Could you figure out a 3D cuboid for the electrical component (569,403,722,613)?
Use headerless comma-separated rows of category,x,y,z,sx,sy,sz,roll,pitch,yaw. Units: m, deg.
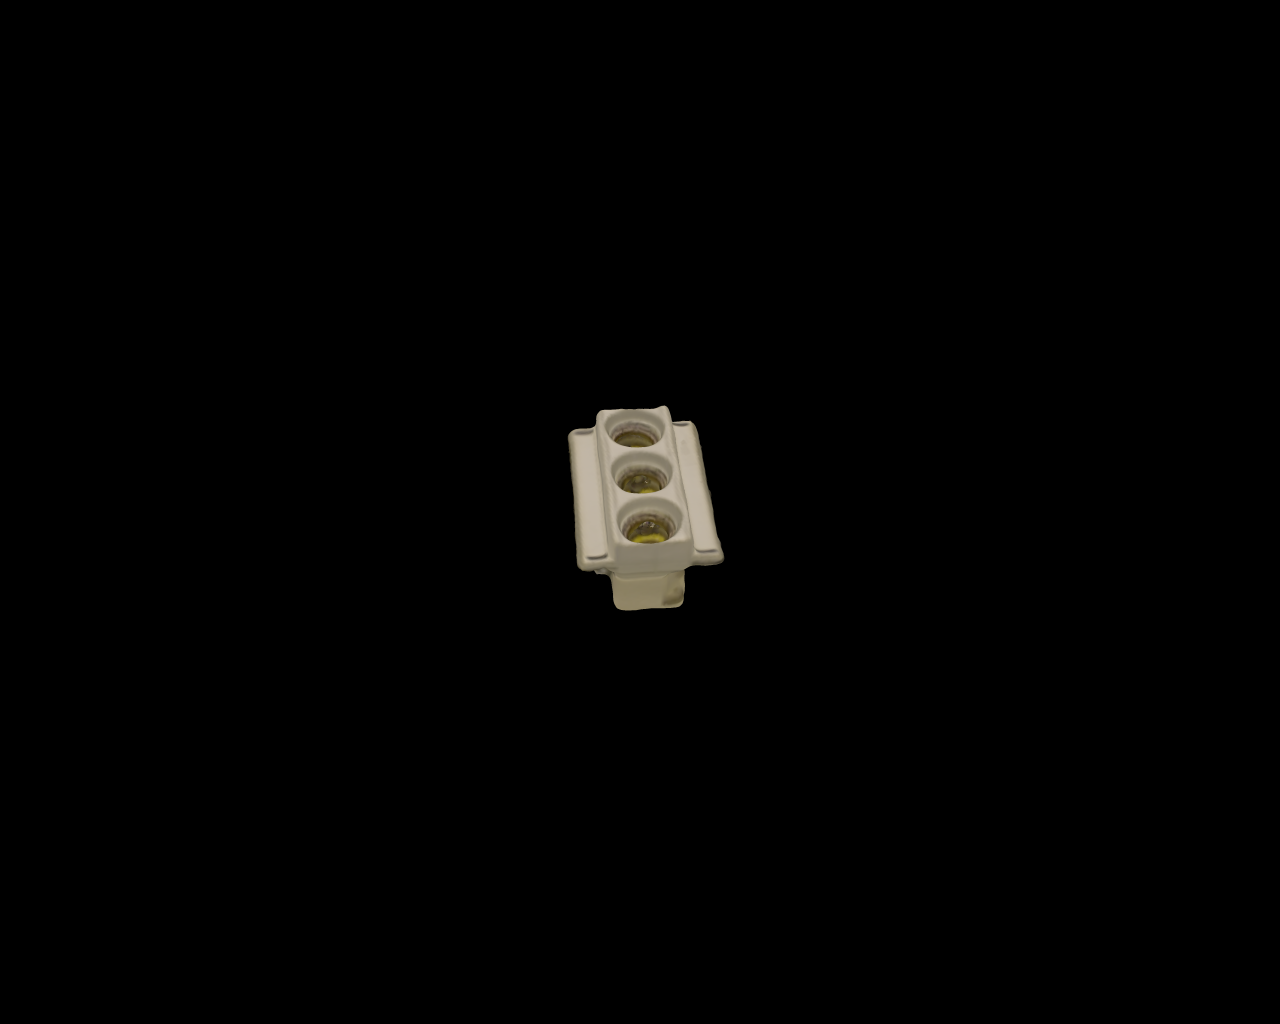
electrical component,0.001,-0.003,0.650,0.079,0.063,0.121,-4,44,-4
